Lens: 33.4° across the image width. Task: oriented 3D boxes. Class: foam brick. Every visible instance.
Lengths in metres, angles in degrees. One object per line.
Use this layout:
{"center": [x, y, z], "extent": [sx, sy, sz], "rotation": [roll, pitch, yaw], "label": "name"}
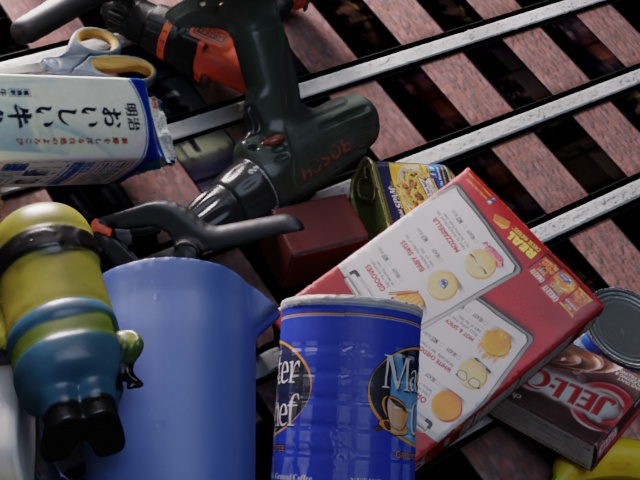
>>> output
{"center": [-0.006, 0.001, 0.935], "extent": [0.078, 0.053, 0.051], "rotation": [-13, 60, -28], "label": "foam brick"}

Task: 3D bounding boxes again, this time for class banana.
{"center": [0.274, 0.203, 0.888], "extent": [0.197, 0.037, 0.069], "rotation": [12, 70, -8], "label": "banana"}

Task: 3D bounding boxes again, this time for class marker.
{"center": [-0.190, 0.003, 0.893], "extent": [0.120, 0.020, 0.020], "rotation": [-15, 60, -27], "label": "marker"}

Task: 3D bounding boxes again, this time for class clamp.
{"center": [-0.201, -0.249, 1.019], "extent": [0.210, 0.036, 0.164], "rotation": [-9, 44, 0], "label": "clamp"}
{"center": [-0.106, 0.025, 0.874], "extent": [0.171, 0.039, 0.120], "rotation": [10, 82, 1], "label": "clamp"}

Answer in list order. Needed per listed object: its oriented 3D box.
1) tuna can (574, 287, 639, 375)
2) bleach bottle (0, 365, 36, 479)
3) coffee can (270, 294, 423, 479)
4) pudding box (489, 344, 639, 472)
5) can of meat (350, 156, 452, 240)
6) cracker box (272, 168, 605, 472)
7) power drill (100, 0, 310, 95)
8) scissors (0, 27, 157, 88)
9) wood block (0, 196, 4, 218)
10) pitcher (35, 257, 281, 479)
{"center": [0.273, 0.087, 0.973], "extent": [0.086, 0.034, 0.086], "rotation": [9, 52, -12], "label": "tuna can"}
{"center": [-0.317, 0.145, 0.693], "extent": [0.250, 0.068, 0.102], "rotation": [-8, 37, -7], "label": "bleach bottle"}
{"center": [0.019, 0.116, 0.754], "extent": [0.102, 0.103, 0.140], "rotation": [7, 77, -14], "label": "coffee can"}
{"center": [0.203, 0.130, 0.892], "extent": [0.114, 0.039, 0.089], "rotation": [25, 45, 33], "label": "pudding box"}
{"center": [0.082, -0.025, 0.981], "extent": [0.083, 0.058, 0.102], "rotation": [1, 55, -20], "label": "can of meat"}
{"center": [0.093, 0.068, 0.866], "extent": [0.213, 0.072, 0.164], "rotation": [-37, 69, -13], "label": "cracker box"}
{"center": [-0.103, -0.237, 1.081], "extent": [0.184, 0.057, 0.187], "rotation": [27, 52, 7], "label": "power drill"}
{"center": [-0.245, -0.169, 0.977], "extent": [0.201, 0.016, 0.096], "rotation": [0, 44, -38], "label": "scissors"}
{"center": [-0.348, -0.019, 0.763], "extent": [0.206, 0.090, 0.090], "rotation": [0, 51, 11], "label": "wood block"}
{"center": [-0.115, 0.145, 0.751], "extent": [0.144, 0.149, 0.243], "rotation": [21, 49, -35], "label": "pitcher"}
